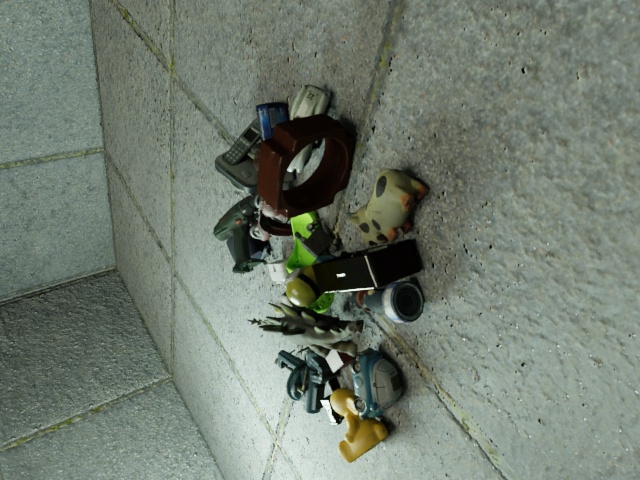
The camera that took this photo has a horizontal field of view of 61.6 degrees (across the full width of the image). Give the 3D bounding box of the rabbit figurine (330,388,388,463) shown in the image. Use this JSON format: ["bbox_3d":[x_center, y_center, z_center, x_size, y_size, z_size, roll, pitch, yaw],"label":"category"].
[{"bbox_3d":[0.087,0.448,1.362,0.173,0.122,0.162,54,141,29],"label":"rabbit figurine"}]

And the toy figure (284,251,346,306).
[{"bbox_3d":[-0.001,0.088,1.257,0.089,0.180,0.082,39,138,37],"label":"toy figure"}]

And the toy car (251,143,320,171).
[{"bbox_3d":[-0.086,-0.220,1.294,0.202,0.053,0.089,-24,93,36],"label":"toy car"}]

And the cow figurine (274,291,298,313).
[{"bbox_3d":[-0.057,0.207,1.512,0.168,0.068,0.098,48,115,41],"label":"cow figurine"}]

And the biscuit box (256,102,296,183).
[{"bbox_3d":[-0.112,-0.248,1.375,0.063,0.059,0.202,20,122,53],"label":"biscuit box"}]

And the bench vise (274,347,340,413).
[{"bbox_3d":[-0.054,0.372,1.552,0.241,0.129,0.223,18,120,47],"label":"bench vise"}]

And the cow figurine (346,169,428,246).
[{"bbox_3d":[0.124,-0.060,1.071,0.127,0.085,0.194,47,144,26],"label":"cow figurine"}]

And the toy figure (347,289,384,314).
[{"bbox_3d":[0.118,0.137,1.212,0.154,0.058,0.064,0,100,63],"label":"toy figure"}]

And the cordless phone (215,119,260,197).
[{"bbox_3d":[-0.177,-0.223,1.441,0.147,0.184,0.088,37,179,18],"label":"cordless phone"}]

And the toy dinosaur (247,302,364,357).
[{"bbox_3d":[-0.043,0.214,1.336,0.471,0.198,0.105,-21,49,60],"label":"toy dinosaur"}]

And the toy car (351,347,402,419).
[{"bbox_3d":[0.139,0.334,1.253,0.103,0.109,0.161,-6,89,36],"label":"toy car"}]

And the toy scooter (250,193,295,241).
[{"bbox_3d":[-0.111,-0.061,1.428,0.135,0.075,0.183,20,129,6],"label":"toy scooter"}]

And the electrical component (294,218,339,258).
[{"bbox_3d":[-0.002,-0.003,1.311,0.102,0.078,0.045,48,160,7],"label":"electrical component"}]

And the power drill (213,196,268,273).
[{"bbox_3d":[-0.218,-0.017,1.578,0.232,0.086,0.207,-27,74,34],"label":"power drill"}]

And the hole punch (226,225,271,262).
[{"bbox_3d":[-0.224,0.017,1.672,0.142,0.092,0.115,63,145,22],"label":"hole punch"}]

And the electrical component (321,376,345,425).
[{"bbox_3d":[0.044,0.436,1.468,0.048,0.075,0.119,-33,82,58],"label":"electrical component"}]

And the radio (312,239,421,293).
[{"bbox_3d":[0.095,0.058,1.133,0.230,0.131,0.073,-13,94,60],"label":"radio"}]

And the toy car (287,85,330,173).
[{"bbox_3d":[-0.040,-0.246,1.204,0.074,0.056,0.201,27,114,8],"label":"toy car"}]

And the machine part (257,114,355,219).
[{"bbox_3d":[-0.032,-0.159,1.153,0.087,0.201,0.201,44,140,34],"label":"machine part"}]
